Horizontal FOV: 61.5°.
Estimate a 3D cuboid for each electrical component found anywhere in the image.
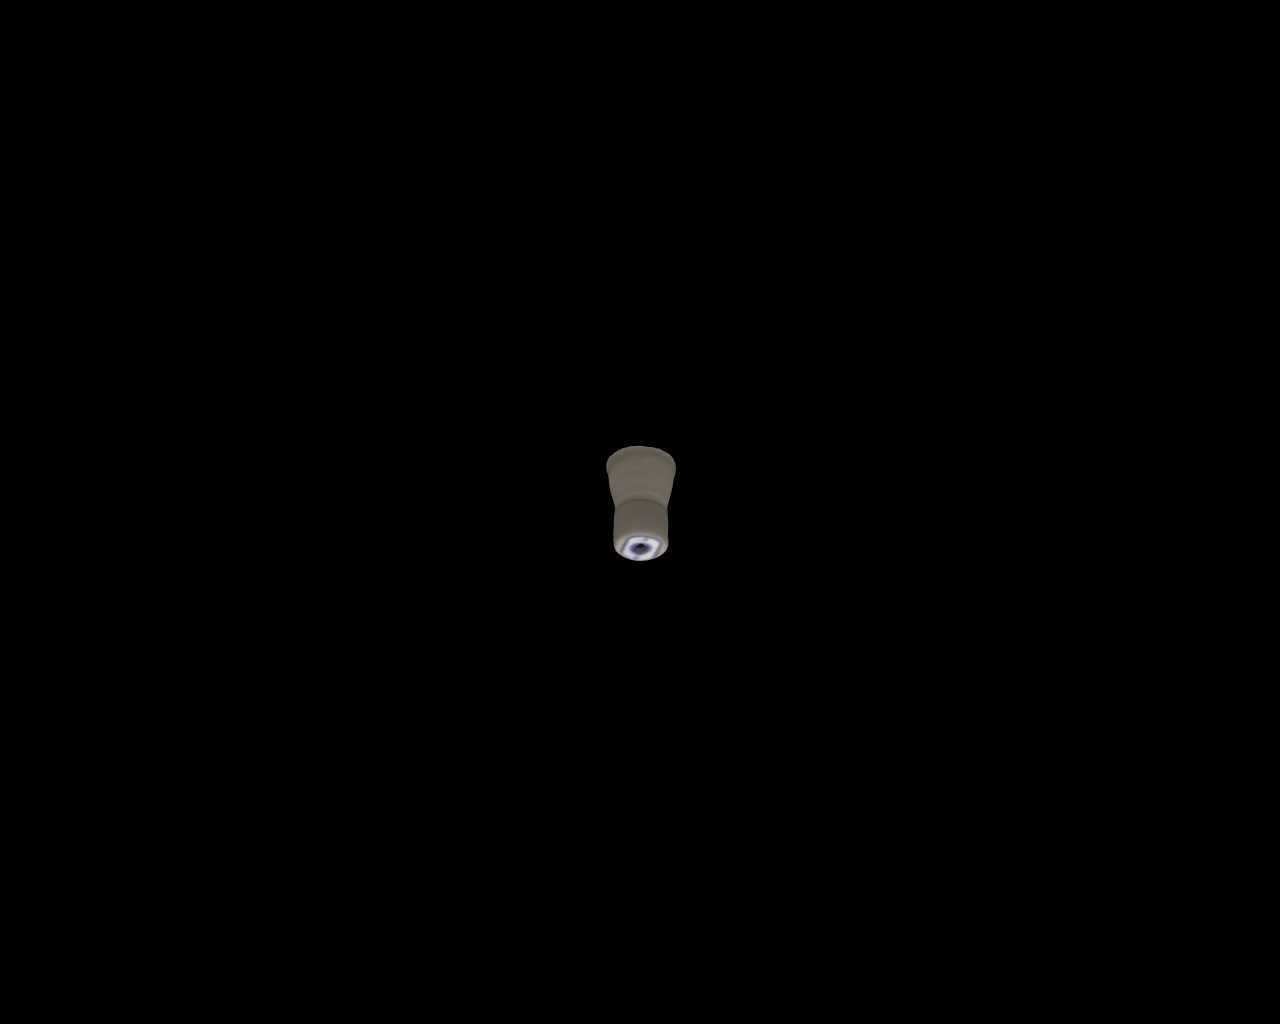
[{"bbox_3d":[0.001,-0.003,0.650,0.044,0.065,0.044,0,-35,0],"label":"electrical component"}]
